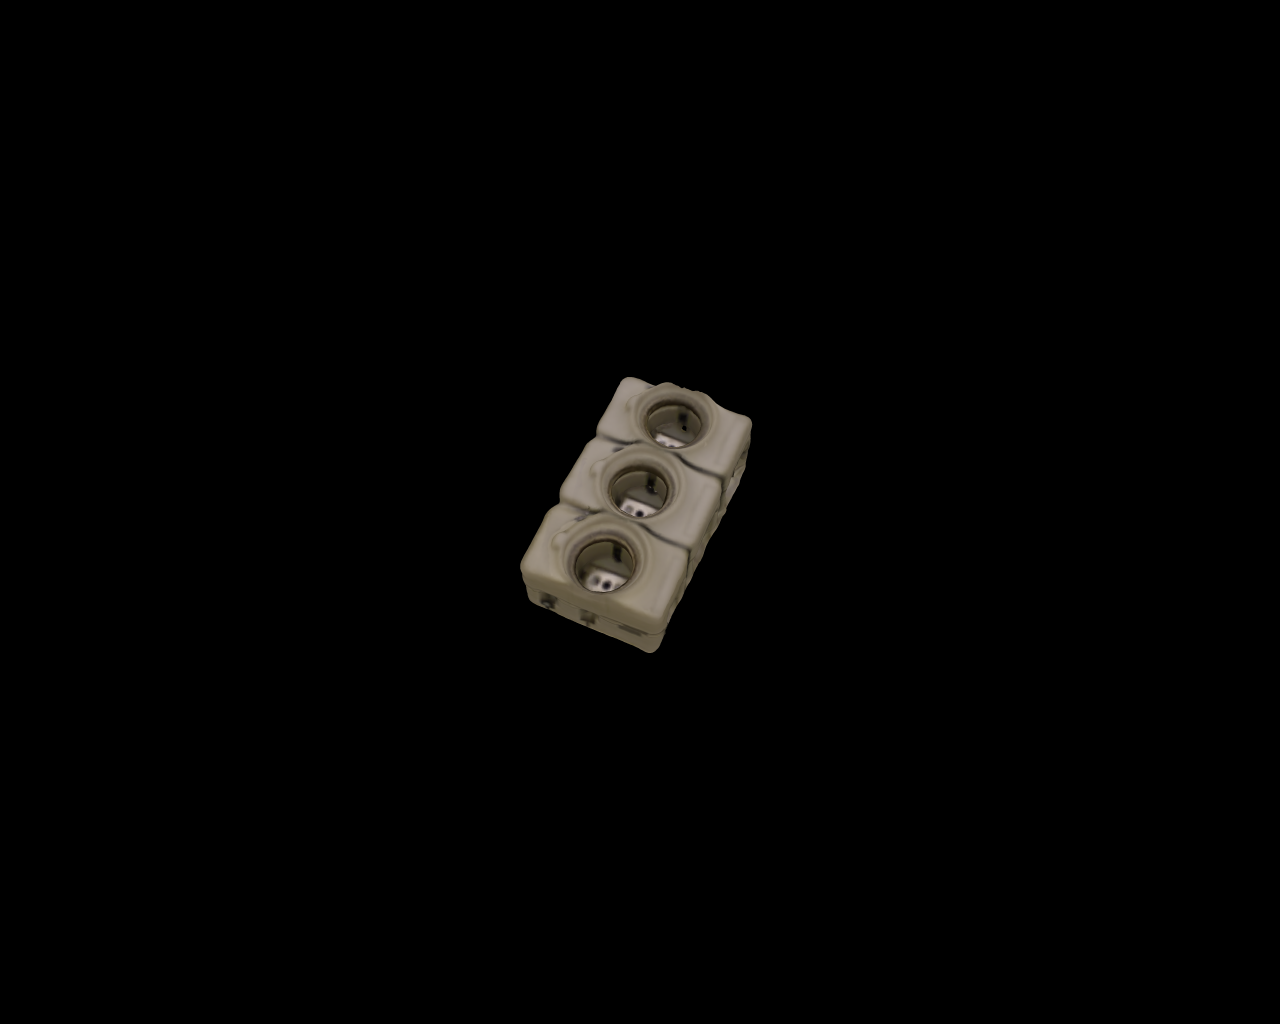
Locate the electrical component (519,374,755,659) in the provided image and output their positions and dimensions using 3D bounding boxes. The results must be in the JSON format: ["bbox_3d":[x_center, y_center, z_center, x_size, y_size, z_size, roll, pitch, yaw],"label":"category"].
[{"bbox_3d":[0.001,-0.003,0.650,0.089,0.150,0.061,21,-28,12],"label":"electrical component"}]
